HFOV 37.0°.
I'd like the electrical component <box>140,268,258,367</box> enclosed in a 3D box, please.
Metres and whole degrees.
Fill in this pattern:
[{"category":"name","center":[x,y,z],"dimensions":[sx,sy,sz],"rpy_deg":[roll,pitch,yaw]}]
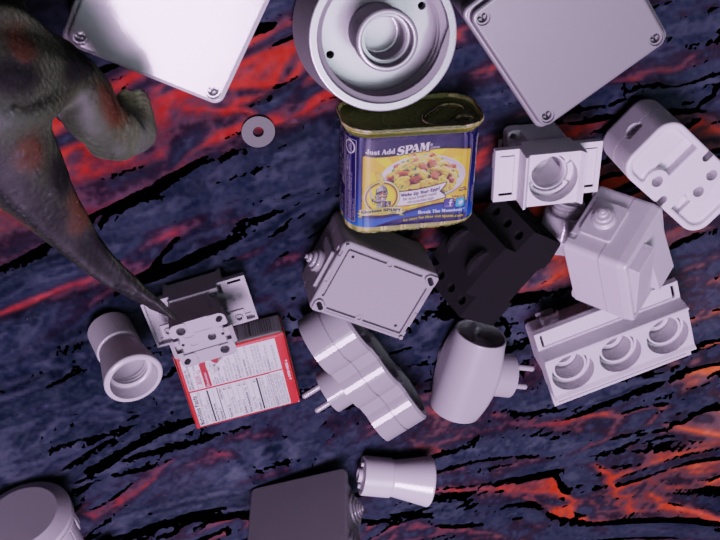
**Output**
[{"category":"electrical component","center":[-0.120,0.037,0.808],"dimensions":[0.081,0.063,0.042],"rpy_deg":[-17,121,-2]}]

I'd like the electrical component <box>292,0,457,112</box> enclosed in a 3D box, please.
[{"category":"electrical component","center":[0.012,-0.157,0.714],"dimensions":[0.108,0.060,0.108],"rpy_deg":[-4,113,-10]}]

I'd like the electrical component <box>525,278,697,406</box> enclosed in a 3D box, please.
[{"category":"electrical component","center":[0.204,0.053,0.887],"dimensions":[0.121,0.063,0.078],"rpy_deg":[-21,123,1]}]

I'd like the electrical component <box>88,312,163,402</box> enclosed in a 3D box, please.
[{"category":"electrical component","center":[-0.180,0.062,0.809],"dimensions":[0.044,0.065,0.044],"rpy_deg":[-18,132,-21]}]

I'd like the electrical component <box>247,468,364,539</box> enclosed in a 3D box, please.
[{"category":"electrical component","center":[-0.046,0.226,0.915],"dimensions":[0.100,0.099,0.048],"rpy_deg":[-15,127,10]}]

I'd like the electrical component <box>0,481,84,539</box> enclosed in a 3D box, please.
[{"category":"electrical component","center":[-0.267,0.216,0.875],"dimensions":[0.080,0.080,0.051],"rpy_deg":[-15,128,-3]}]

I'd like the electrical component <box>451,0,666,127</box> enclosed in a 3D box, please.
[{"category":"electrical component","center":[0.136,-0.175,0.741],"dimensions":[0.109,0.056,0.108],"rpy_deg":[-35,121,10]}]

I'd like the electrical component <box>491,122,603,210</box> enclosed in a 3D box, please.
[{"category":"electrical component","center":[0.134,-0.079,0.793],"dimensions":[0.081,0.063,0.042],"rpy_deg":[-6,123,-9]}]

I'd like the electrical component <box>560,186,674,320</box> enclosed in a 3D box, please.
[{"category":"electrical component","center":[0.198,-0.014,0.818],"dimensions":[0.061,0.061,0.096],"rpy_deg":[-55,148,-19]}]

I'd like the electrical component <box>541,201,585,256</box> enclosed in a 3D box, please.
[{"category":"electrical component","center":[0.161,-0.043,0.838],"dimensions":[0.035,0.035,0.061],"rpy_deg":[3,117,-14]}]

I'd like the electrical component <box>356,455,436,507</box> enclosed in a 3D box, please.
[{"category":"electrical component","center":[0.030,0.182,0.941],"dimensions":[0.065,0.044,0.044],"rpy_deg":[7,119,-11]}]

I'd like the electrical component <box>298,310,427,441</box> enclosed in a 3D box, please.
[{"category":"electrical component","center":[-0.011,0.089,0.869],"dimensions":[0.074,0.052,0.138],"rpy_deg":[-33,122,8]}]

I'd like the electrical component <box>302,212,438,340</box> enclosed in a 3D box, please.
[{"category":"electrical component","center":[0.000,0.000,0.813],"dimensions":[0.096,0.061,0.061],"rpy_deg":[20,114,-22]}]

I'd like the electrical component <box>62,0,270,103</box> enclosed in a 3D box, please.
[{"category":"electrical component","center":[-0.118,-0.178,0.684],"dimensions":[0.109,0.056,0.108],"rpy_deg":[20,115,-22]}]

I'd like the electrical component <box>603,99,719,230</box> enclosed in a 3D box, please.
[{"category":"electrical component","center":[0.233,-0.082,0.816],"dimensions":[0.095,0.059,0.053],"rpy_deg":[35,108,-27]}]

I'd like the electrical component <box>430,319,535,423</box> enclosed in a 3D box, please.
[{"category":"electrical component","center":[0.106,0.086,0.897],"dimensions":[0.079,0.044,0.077],"rpy_deg":[7,119,-16]}]
